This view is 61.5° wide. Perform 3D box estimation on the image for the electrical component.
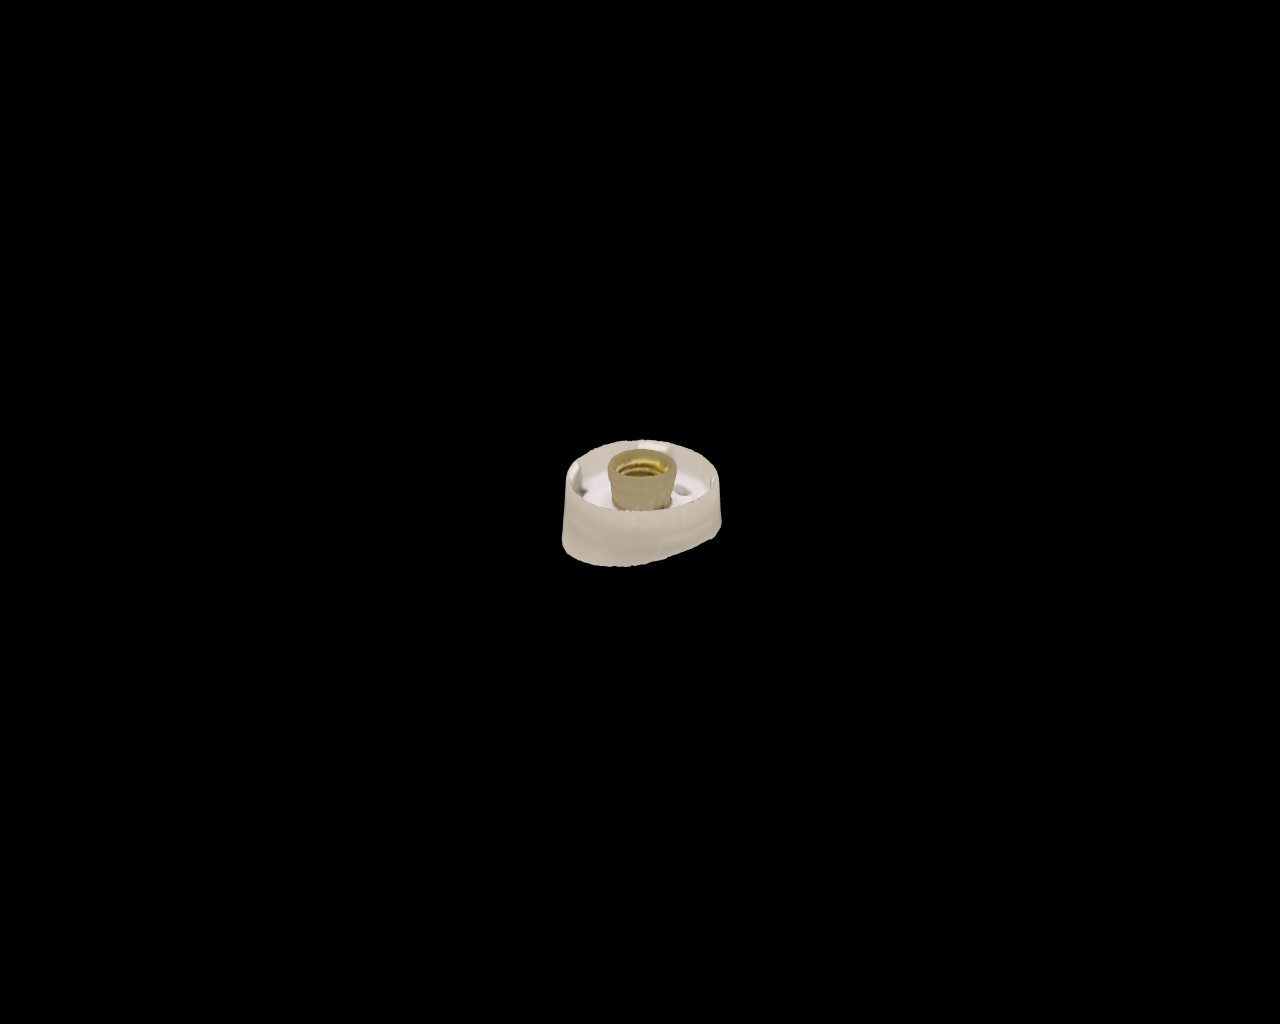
[{"bbox_3d":[0.001,-0.003,0.650,0.099,0.064,0.099,0,31,0],"label":"electrical component"}]
